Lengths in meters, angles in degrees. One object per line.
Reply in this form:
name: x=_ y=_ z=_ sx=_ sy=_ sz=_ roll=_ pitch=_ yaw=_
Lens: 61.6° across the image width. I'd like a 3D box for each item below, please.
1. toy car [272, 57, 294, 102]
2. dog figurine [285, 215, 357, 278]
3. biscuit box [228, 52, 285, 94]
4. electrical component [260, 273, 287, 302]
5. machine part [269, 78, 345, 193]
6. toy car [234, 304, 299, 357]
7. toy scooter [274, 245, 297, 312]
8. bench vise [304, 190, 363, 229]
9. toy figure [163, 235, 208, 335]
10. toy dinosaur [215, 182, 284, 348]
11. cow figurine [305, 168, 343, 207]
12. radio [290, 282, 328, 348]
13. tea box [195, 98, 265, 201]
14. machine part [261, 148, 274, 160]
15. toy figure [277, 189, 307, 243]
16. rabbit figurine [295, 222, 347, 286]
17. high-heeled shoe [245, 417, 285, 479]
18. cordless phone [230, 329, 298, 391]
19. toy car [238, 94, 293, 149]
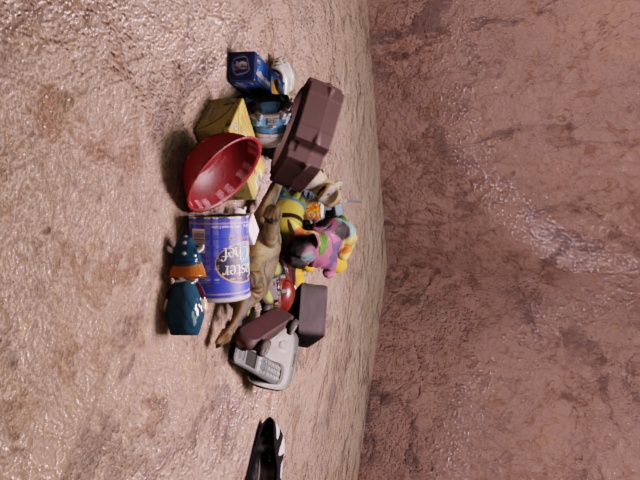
toy car: x=-0.087 y=-0.345 z=1.321 sx=0.073 sy=0.056 sz=0.201 roll=-63 pitch=152 yaw=-61
dog figurine: x=-0.003 y=-0.004 z=1.248 sx=0.191 sy=0.109 sz=0.219 roll=-53 pitch=158 yaw=-10
biscuit box: x=-0.130 y=-0.332 z=1.135 sx=0.202 sy=0.059 sz=0.062 roll=8 pitch=84 yaw=-76
electrical component: x=-0.119 y=0.106 z=1.201 sx=0.021 sy=0.094 sz=0.063 roll=-6 pitch=-90 yaw=61
machine part: x=-0.033 y=-0.217 z=1.120 sx=0.201 sy=0.087 sz=0.201 roll=143 pitch=-35 yaw=-64
toy car: x=-0.117 y=0.188 z=1.137 sx=0.053 sy=0.089 sz=0.202 roll=-68 pitch=164 yaw=16
toy scooter: x=-0.099 y=0.082 z=1.277 sx=0.135 sy=0.075 sz=0.184 roll=60 pitch=31 yaw=-66
bench vise: x=0.012 y=-0.082 z=1.522 sx=0.241 sy=0.129 sz=0.223 roll=179 pitch=-96 yaw=-66
toy figure: x=-0.210 y=0.071 z=0.837 sx=0.058 sy=0.064 sz=0.154 roll=-15 pitch=-107 yaw=60
toy dinosaur: x=-0.127 y=0.010 z=1.111 sx=0.198 sy=0.105 sz=0.471 roll=87 pitch=18 yaw=-59
cow figurine: x=-0.021 y=-0.157 z=1.349 sx=0.195 sy=0.085 sz=0.127 roll=49 pitch=13 yaw=16
radio: x=-0.039 y=0.194 z=1.372 sx=0.229 sy=0.073 sz=0.131 roll=127 pitch=-30 yaw=-67
tea box: x=-0.162 y=-0.165 z=0.997 sx=0.169 sy=0.068 sz=0.098 roll=76 pitch=19 yaw=-44
machine part: x=-0.083 y=-0.215 z=1.244 sx=0.039 sy=0.139 sz=0.084 roll=-26 pitch=-123 yaw=54
toy figure: x=-0.075 y=-0.069 z=1.332 sx=0.180 sy=0.089 sz=0.082 roll=-70 pitch=150 yaw=-47
rabbit figurine: x=-0.012 y=0.036 z=1.433 sx=0.122 sy=0.173 sz=0.162 roll=-45 pitch=139 yaw=-65
high-heeled shoe: x=-0.131 y=0.505 z=1.187 sx=0.249 sy=0.086 sz=0.145 roll=-37 pitch=123 yaw=-77
cordless phone: x=-0.132 y=0.239 z=1.176 sx=0.184 sy=0.089 sz=0.146 roll=47 pitch=44 yaw=-45
toy car: x=-0.106 y=-0.234 z=1.071 sx=0.162 sy=0.109 sz=0.102 roll=-125 pitch=-148 yaw=-61
